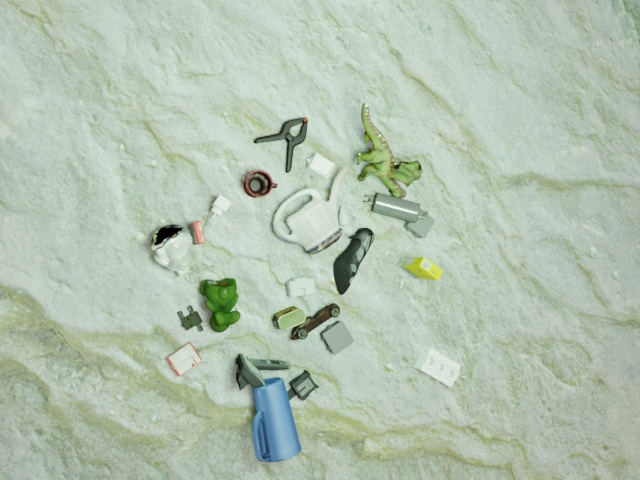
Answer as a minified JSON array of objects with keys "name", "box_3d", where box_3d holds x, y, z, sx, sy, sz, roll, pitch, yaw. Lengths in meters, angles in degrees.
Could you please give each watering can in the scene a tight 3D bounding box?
[{"name":"watering can","box_3d":[0.006,-0.091,1.813,0.350,0.104,0.223,-35,97,-11]}]

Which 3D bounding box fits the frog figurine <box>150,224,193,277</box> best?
[{"name":"frog figurine","box_3d":[-0.465,0.033,1.661,0.139,0.123,0.156,-48,138,-24]}]

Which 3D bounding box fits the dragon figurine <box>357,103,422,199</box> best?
[{"name":"dragon figurine","box_3d":[0.253,-0.290,1.831,0.244,0.400,0.124,22,59,22]}]
